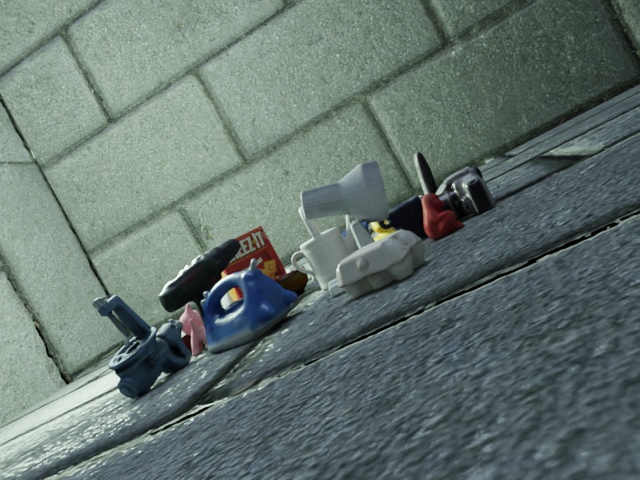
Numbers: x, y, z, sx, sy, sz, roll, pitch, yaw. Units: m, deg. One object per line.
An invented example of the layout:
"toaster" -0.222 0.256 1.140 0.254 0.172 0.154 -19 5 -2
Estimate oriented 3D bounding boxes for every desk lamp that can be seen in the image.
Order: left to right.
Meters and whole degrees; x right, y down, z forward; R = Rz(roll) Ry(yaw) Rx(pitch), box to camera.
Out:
"desk lamp" 0.065 -0.029 1.141 0.203 0.213 0.118 -28 2 0

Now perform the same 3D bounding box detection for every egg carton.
"egg carton" 0.100 0.040 0.962 0.150 0.069 0.107 -27 2 37

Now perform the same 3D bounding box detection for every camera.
"camera" 0.302 -0.095 1.262 0.136 0.101 0.143 -27 2 15

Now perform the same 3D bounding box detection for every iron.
"iron" -0.178 0.139 1.183 0.257 0.141 0.119 -27 2 34

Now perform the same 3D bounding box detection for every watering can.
"watering can" 0.012 0.005 1.314 0.173 0.194 0.101 -28 2 -16

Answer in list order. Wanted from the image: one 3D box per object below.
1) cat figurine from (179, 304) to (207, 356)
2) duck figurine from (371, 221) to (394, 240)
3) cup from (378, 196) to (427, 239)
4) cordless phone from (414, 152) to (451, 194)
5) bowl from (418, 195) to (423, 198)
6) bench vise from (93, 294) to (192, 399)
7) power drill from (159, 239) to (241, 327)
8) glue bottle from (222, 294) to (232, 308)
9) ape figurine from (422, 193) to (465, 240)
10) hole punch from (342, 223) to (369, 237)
"cat figurine" -0.308 0.215 1.406 0.067 0.118 0.127 -28 2 -13
"duck figurine" 0.164 -0.021 1.514 0.104 0.086 0.078 -27 2 31
"cup" 0.192 -0.034 1.287 0.118 0.095 0.091 -29 2 -26
"cordless phone" 0.280 -0.136 1.441 0.094 0.185 0.147 -28 2 1
"bowl" 0.245 -0.063 1.686 0.167 0.075 0.167 -28 2 1
"bench vise" -0.392 0.207 1.234 0.121 0.220 0.208 -27 2 12
"power drill" -0.241 0.131 1.323 0.230 0.208 0.075 -29 2 -31
"glue bottle" -0.293 0.163 1.803 0.037 0.173 0.078 -27 2 20
"ape figurine" 0.239 -0.053 1.165 0.076 0.092 0.078 -27 2 13
"hole punch" 0.104 0.002 1.690 0.108 0.091 0.101 -27 2 34
